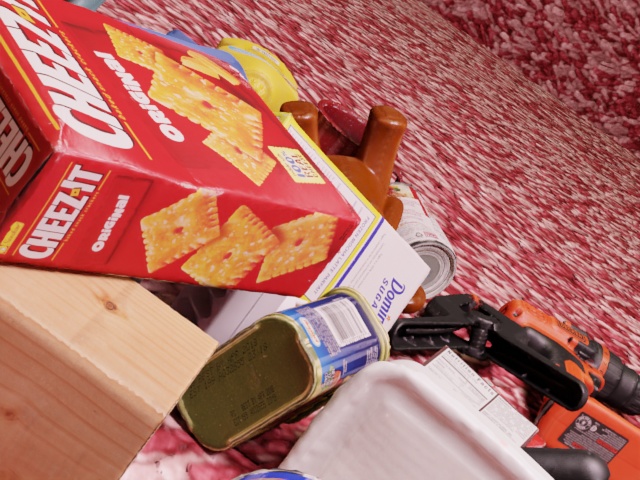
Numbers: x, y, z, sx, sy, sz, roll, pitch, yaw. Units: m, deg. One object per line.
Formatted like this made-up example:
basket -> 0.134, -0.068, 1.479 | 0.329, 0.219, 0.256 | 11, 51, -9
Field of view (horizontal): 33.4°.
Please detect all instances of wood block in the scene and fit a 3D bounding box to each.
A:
wood block -> -0.164, 0.034, 0.499 | 0.206, 0.090, 0.090 | 36, 20, -1

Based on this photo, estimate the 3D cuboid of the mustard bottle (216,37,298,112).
mustard bottle -> -0.067, -0.157, 1.064 | 0.096, 0.058, 0.191 | 34, 11, -11

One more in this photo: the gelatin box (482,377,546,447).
gelatin box -> 0.123, 0.140, 0.815 | 0.089, 0.030, 0.073 | 9, 35, -51

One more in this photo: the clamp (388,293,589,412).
clamp -> 0.144, 0.086, 0.910 | 0.164, 0.036, 0.210 | 21, 11, 8

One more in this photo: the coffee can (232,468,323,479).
coffee can -> -0.036, 0.161, 0.410 | 0.103, 0.103, 0.140 | 40, 21, 10

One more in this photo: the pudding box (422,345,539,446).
pudding box -> 0.084, 0.131, 0.722 | 0.090, 0.039, 0.113 | 42, 36, 17

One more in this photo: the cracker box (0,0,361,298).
cracker box -> -0.100, -0.055, 0.564 | 0.213, 0.072, 0.164 | 13, 32, -51

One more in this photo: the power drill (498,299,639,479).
power drill -> 0.247, 0.144, 0.972 | 0.184, 0.057, 0.187 | 29, 19, -10

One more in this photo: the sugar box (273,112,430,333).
sugar box -> -0.005, 0.001, 0.750 | 0.048, 0.093, 0.176 | 16, -25, 52

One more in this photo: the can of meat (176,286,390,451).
can of meat -> -0.022, 0.075, 0.618 | 0.057, 0.102, 0.083 | 60, 28, 11

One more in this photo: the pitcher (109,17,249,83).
pitcher -> -0.174, -0.087, 0.709 | 0.242, 0.145, 0.149 | 13, 19, -40

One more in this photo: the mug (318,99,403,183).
mug -> 0.025, -0.070, 1.033 | 0.117, 0.082, 0.093 | 29, 22, -19

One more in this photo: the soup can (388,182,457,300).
soup can -> 0.080, 0.001, 0.990 | 0.068, 0.069, 0.102 | 25, 24, -29

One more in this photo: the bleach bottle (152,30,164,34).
bleach bottle -> -0.165, -0.153, 0.920 | 0.103, 0.068, 0.250 | 23, 14, 20

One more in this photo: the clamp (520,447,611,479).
clamp -> 0.074, 0.155, 0.643 | 0.172, 0.120, 0.039 | 20, 11, 16
